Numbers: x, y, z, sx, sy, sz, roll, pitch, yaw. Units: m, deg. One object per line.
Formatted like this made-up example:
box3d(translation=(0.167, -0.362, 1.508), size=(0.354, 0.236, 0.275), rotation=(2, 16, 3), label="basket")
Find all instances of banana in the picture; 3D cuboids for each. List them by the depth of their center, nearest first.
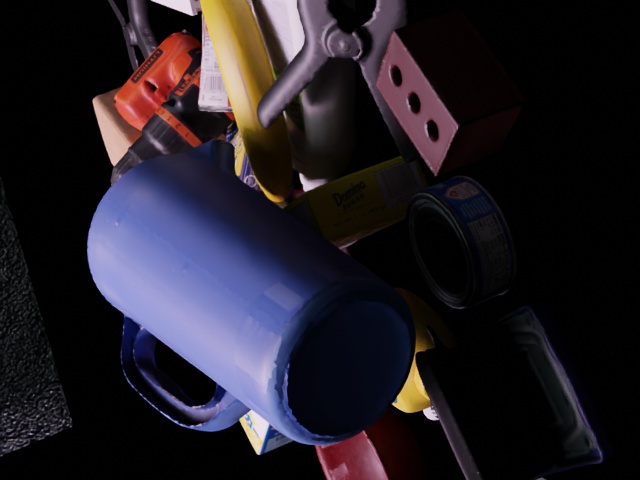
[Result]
box3d(translation=(-0.051, -0.114, 0.791), size=(0.069, 0.037, 0.198), rotation=(-103, -3, -71), label="banana")

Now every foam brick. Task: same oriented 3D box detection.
box3d(translation=(0.077, -0.089, 0.640), size=(0.078, 0.051, 0.053), rotation=(60, 157, 24), label="foam brick")

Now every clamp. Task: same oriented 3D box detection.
box3d(translation=(0.011, -0.132, 0.709), size=(0.039, 0.120, 0.171), rotation=(-72, -18, -56), label="clamp")
box3d(translation=(-0.207, -0.241, 1.209), size=(0.165, 0.036, 0.210), rotation=(22, 130, 63), label="clamp")

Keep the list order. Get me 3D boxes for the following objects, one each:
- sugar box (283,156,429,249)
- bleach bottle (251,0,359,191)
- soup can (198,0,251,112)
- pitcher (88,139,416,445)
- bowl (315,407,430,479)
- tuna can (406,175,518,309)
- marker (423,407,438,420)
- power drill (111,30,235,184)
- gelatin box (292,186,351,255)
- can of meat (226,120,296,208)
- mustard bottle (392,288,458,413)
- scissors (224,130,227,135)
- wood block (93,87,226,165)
box3d(translation=(0.008, -0.015, 0.820), size=(0.048, 0.093, 0.176), rotation=(69, 159, 1), label="sugar box")
box3d(translation=(-0.012, -0.143, 0.797), size=(0.103, 0.068, 0.251), rotation=(52, 156, 43), label="bleach bottle")
box3d(translation=(-0.063, -0.154, 0.857), size=(0.069, 0.068, 0.102), rotation=(-162, 73, -64), label="soup can")
box3d(translation=(-0.052, 0.045, 0.710), size=(0.243, 0.144, 0.149), rotation=(31, 144, 51), label="pitcher")
box3d(translation=(0.052, 0.202, 0.967), size=(0.162, 0.055, 0.162), rotation=(50, 152, 39), label="bowl")
box3d(translation=(0.093, 0.002, 0.712), size=(0.086, 0.033, 0.086), rotation=(52, 154, 38), label="tuna can")
box3d(translation=(0.110, 0.125, 0.805), size=(0.020, 0.020, 0.121), rotation=(68, 159, 4), label="marker")
box3d(translation=(-0.134, -0.122, 0.980), size=(0.057, 0.184, 0.188), rotation=(46, 176, -27), label="power drill")
box3d(translation=(-0.006, 0.001, 0.957), size=(0.089, 0.030, 0.073), rotation=(66, 159, 7), label="gelatin box")
box3d(translation=(-0.055, -0.064, 0.935), size=(0.102, 0.057, 0.084), rotation=(162, 119, -68), label="can of meat")
box3d(translation=(0.058, 0.082, 0.838), size=(0.192, 0.058, 0.096), rotation=(27, 129, 60), label="mustard bottle")
box3d(translation=(-0.082, -0.108, 1.059), size=(0.202, 0.016, 0.096), rotation=(38, 145, 55), label="scissors")
box3d(translation=(-0.153, -0.084, 1.109), size=(0.206, 0.090, 0.090), rotation=(47, 155, 46), label="wood block")
